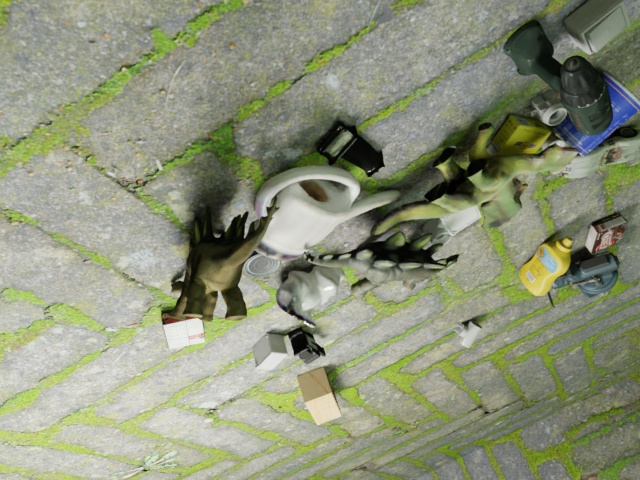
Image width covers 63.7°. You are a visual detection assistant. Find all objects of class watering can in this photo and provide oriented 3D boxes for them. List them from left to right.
[{"bbox_3d":[0.003,-0.051,1.009,0.347,0.106,0.221,7,137,-46],"label":"watering can"}]

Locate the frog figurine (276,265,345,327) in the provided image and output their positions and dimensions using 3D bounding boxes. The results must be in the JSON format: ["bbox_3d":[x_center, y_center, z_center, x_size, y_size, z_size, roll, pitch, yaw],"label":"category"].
[{"bbox_3d":[-0.023,0.109,1.201,0.135,0.123,0.161,39,76,-38],"label":"frog figurine"}]

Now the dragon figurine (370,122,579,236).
[{"bbox_3d":[0.322,-0.084,1.058,0.405,0.125,0.240,-37,128,27],"label":"dragon figurine"}]
